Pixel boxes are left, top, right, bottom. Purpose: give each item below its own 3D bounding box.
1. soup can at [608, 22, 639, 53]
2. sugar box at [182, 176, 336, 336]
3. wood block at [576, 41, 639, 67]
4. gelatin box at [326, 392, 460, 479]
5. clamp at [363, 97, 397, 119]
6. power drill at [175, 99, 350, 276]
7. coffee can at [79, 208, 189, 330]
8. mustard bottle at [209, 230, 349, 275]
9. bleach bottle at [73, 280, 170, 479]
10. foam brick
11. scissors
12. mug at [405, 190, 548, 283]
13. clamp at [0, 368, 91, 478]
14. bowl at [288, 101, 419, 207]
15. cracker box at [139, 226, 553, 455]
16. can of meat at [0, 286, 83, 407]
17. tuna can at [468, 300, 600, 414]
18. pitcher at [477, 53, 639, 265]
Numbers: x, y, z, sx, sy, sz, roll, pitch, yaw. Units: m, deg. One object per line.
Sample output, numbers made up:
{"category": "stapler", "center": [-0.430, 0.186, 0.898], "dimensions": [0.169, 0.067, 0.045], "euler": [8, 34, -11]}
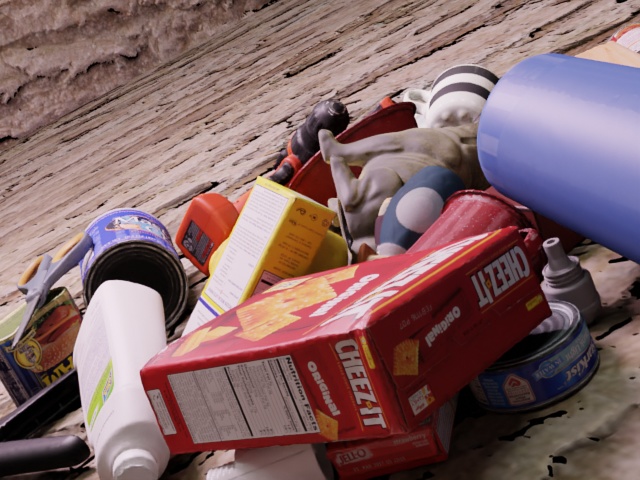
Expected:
{"category": "soup can", "center": [0.320, -0.169, 1.044], "dimensions": [0.068, 0.068, 0.102], "euler": [-20, 20, 14]}
{"category": "sugar box", "center": [-0.057, 0.042, 0.846], "dimensions": [0.176, 0.048, 0.093], "euler": [-66, 24, 3]}
{"category": "wood block", "center": [0.251, -0.094, 0.894], "dimensions": [0.090, 0.091, 0.206], "euler": [-23, 19, 5]}
{"category": "gelatin box", "center": [0.048, 0.114, 0.687], "dimensions": [0.073, 0.030, 0.089], "euler": [-18, 20, 21]}
{"category": "clamp", "center": [0.045, -0.102, 1.172], "dimensions": [0.120, 0.039, 0.171], "euler": [-40, -9, -15]}
{"category": "power drill", "center": [-0.055, -0.053, 1.103], "dimensions": [0.187, 0.057, 0.185], "euler": [-36, -14, -35]}
{"category": "coffee can", "center": [-0.193, 0.032, 1.092], "dimensions": [0.102, 0.103, 0.140], "euler": [-27, 19, -6]}
{"category": "mustard bottle", "center": [-0.051, 0.031, 0.955], "dimensions": [0.192, 0.058, 0.096], "euler": [9, 78, 59]}
{"category": "bleach bottle", "center": [-0.153, 0.125, 0.836], "dimensions": [0.068, 0.103, 0.251], "euler": [15, 18, -18]}
{"category": "foam brick", "center": [0.167, -0.017, 0.854], "dimensions": [0.052, 0.051, 0.078], "euler": [-33, 21, -27]}
{"category": "scissors", "center": [-0.250, 0.040, 0.997], "dimensions": [0.096, 0.016, 0.202], "euler": [-39, 21, -3]}
{"category": "mug", "center": [0.110, 0.022, 0.757], "dimensions": [0.081, 0.093, 0.117], "euler": [-44, 13, -32]}
{"category": "clamp", "center": [-0.280, 0.185, 0.895], "dimensions": [0.210, 0.036, 0.165], "euler": [-28, 17, -9]}
{"category": "bowl", "center": [0.046, -0.068, 1.072], "dimensions": [0.162, 0.055, 0.162], "euler": [-34, -12, -9]}
{"category": "cracker box", "center": [0.012, 0.064, 0.680], "dimensions": [0.214, 0.072, 0.163], "euler": [-16, 9, 45]}
{"category": "can of meat", "center": [-0.263, 0.104, 1.015], "dimensions": [0.058, 0.084, 0.101], "euler": [-9, 25, 40]}
{"category": "tuna can", "center": [0.133, 0.074, 0.687], "dimensions": [0.086, 0.034, 0.086], "euler": [-23, 16, 7]}
{"category": "pitcher", "center": [0.222, -0.051, 0.674], "dimensions": [0.149, 0.145, 0.243], "euler": [2, 17, -34]}
